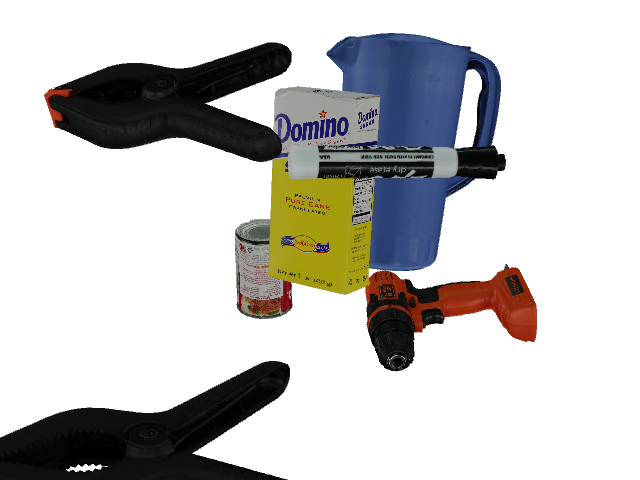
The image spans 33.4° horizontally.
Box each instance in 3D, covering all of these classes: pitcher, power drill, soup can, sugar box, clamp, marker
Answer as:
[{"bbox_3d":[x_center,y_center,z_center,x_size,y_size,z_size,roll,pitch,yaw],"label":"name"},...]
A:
[{"bbox_3d":[0.091,-0.095,1.132,0.149,0.243,0.144,11,13,31],"label":"pitcher"},{"bbox_3d":[0.145,0.085,1.208,0.187,0.057,0.184,-3,27,-1],"label":"power drill"},{"bbox_3d":[-0.068,0.033,1.277,0.068,0.102,0.068,0,25,0],"label":"soup can"},{"bbox_3d":[0.001,-0.047,0.964,0.093,0.176,0.048,11,18,35],"label":"sugar box"},{"bbox_3d":[-0.091,0.116,0.591,0.209,0.036,0.164,-1,22,-10],"label":"clamp"},{"bbox_3d":[-0.099,-0.100,0.735,0.171,0.039,0.120,6,37,10],"label":"clamp"},{"bbox_3d":[0.043,-0.043,0.590,0.121,0.020,0.020,0,0,-7],"label":"marker"}]
